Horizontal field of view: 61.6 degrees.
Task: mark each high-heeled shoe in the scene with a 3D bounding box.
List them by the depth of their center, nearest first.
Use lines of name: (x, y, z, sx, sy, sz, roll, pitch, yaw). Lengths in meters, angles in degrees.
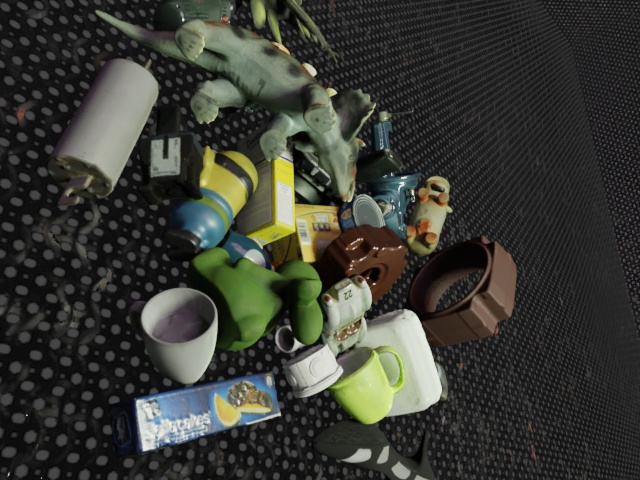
high-heeled shoe: (0.082, 0.364, 0.843, 0.249, 0.086, 0.145, 10, 97, -27)

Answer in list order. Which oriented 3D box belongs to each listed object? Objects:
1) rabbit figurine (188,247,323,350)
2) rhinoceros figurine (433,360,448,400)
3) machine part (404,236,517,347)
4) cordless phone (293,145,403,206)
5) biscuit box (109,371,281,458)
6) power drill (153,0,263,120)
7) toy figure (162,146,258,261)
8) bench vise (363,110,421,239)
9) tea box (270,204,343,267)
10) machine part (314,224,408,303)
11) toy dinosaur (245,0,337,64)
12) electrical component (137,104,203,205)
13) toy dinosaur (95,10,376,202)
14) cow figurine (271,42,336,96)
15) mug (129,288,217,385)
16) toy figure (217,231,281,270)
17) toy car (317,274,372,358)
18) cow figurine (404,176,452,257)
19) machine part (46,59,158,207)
rabbit figurine: (-0.062, 0.064, 0.690, 0.170, 0.159, 0.121, -18, 112, -40)
rhinoceros figurine: (0.170, 0.216, 0.980, 0.190, 0.073, 0.112, 48, 44, -25)
machine part: (0.270, 0.097, 1.046, 0.087, 0.201, 0.201, 44, 46, -23)
cordless phone: (0.031, -0.126, 0.892, 0.146, 0.184, 0.089, 37, 53, -32)
biscuit box: (-0.143, 0.203, 0.642, 0.202, 0.063, 0.059, 3, 70, -48)
power drill: (-0.145, -0.305, 0.854, 0.207, 0.086, 0.232, 65, 30, -11)
toy figure: (-0.147, -0.048, 0.732, 0.089, 0.082, 0.180, 28, 48, -14)
bench vise: (0.124, -0.125, 1.031, 0.223, 0.129, 0.240, -22, 107, -58)
tea box: (-0.002, -0.003, 0.888, 0.169, 0.068, 0.098, 3, 71, -49)
machine part: (0.061, 0.053, 0.858, 0.179, 0.179, 0.056, 2, 41, -48)
toy dinosaur: (-0.087, -0.441, 0.936, 0.471, 0.105, 0.198, 2, 66, -63)
electrical component: (-0.189, -0.108, 0.679, 0.047, 0.075, 0.119, 80, 1, -67)
toy dinosaur: (-0.080, -0.217, 0.739, 0.405, 0.131, 0.192, 37, 28, -8)
cow figurine: (-0.050, -0.264, 0.949, 0.167, 0.068, 0.098, 36, 82, -35)
mug: (-0.172, 0.117, 0.626, 0.081, 0.110, 0.107, -65, 166, -47)
toy figure: (-0.087, 0.048, 0.780, 0.154, 0.064, 0.058, 40, 12, -27)
toy car: (0.034, 0.116, 0.799, 0.073, 0.201, 0.056, -28, 62, -16)
cow figurine: (0.237, -0.054, 1.157, 0.127, 0.086, 0.195, 79, 29, -61)
machine part: (-0.260, -0.137, 0.653, 0.079, 0.079, 0.243, 36, 50, -33)
